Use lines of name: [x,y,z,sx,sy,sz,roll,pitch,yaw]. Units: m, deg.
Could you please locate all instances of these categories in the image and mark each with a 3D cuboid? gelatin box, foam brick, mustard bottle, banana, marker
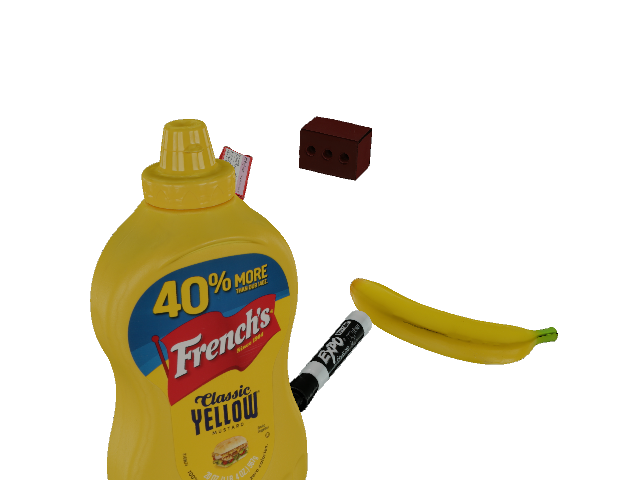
gelatin box: [-0.089,-0.031,0.925,0.030,0.073,0.089,22,26,-11]
foam brick: [0.018,-0.113,1.299,0.078,0.053,0.051,14,30,20]
mustard bottle: [-0.056,0.039,0.492,0.096,0.192,0.058,-12,22,-26]
banana: [0.100,0.073,0.924,0.198,0.037,0.069,15,14,28]
marker: [0.005,0.080,0.715,0.020,0.020,0.121,0,21,25]
